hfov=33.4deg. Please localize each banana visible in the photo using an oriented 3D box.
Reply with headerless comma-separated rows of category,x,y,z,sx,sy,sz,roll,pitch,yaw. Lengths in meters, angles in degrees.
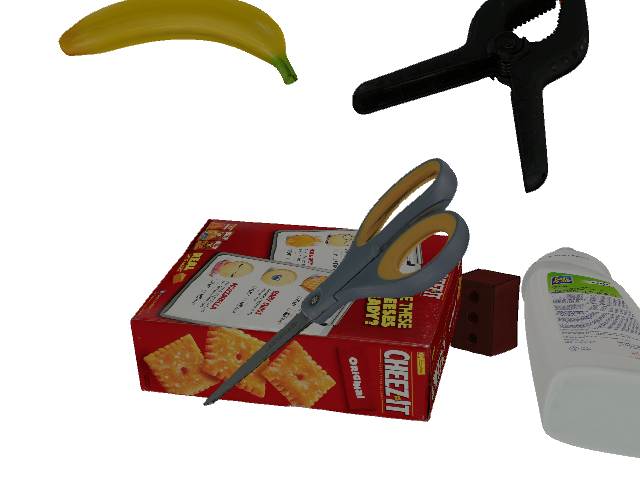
banana,-0.114,-0.175,0.885,0.198,0.069,0.037,6,-34,0

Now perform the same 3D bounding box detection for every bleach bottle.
bleach bottle,0.210,0.068,0.826,0.102,0.068,0.250,9,23,3

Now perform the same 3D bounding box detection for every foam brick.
foam brick,0.169,0.074,1.099,0.053,0.078,0.051,11,17,40

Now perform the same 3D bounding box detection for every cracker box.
cracker box,-0.010,0.055,0.799,0.214,0.072,0.164,5,28,14

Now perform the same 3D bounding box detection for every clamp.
clamp,0.150,-0.132,0.820,0.165,0.209,0.036,36,-22,28

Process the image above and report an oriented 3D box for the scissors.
scissors,0.012,0.038,0.597,0.016,0.202,0.096,39,3,-29
